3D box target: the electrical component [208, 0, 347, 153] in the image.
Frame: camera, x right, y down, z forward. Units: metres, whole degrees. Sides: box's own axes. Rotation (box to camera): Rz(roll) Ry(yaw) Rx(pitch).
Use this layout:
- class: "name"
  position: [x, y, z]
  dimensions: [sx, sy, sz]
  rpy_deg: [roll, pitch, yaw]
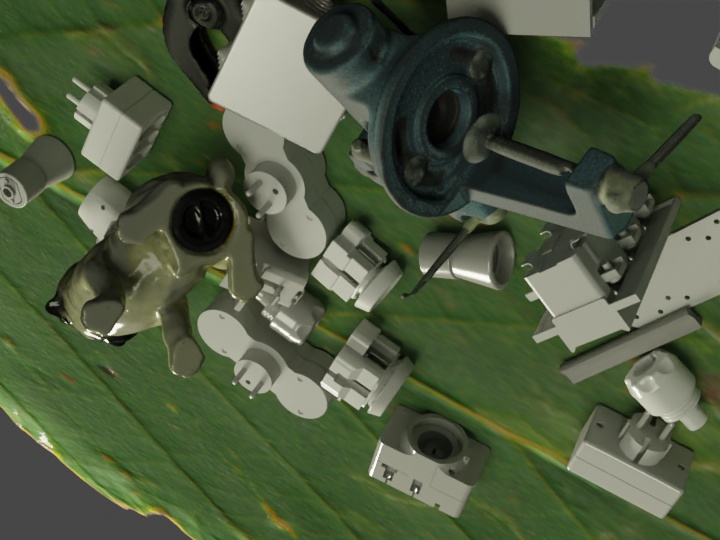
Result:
- class: "electrical component"
  position: [-0.045, -0.143, 0.742]
  dimensions: [0.100, 0.048, 0.099]
  rpy_deg: [25, 120, -12]

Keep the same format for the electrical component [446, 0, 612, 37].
- class: "electrical component"
  position: [0.096, -0.218, 0.621]
  dimensions: [0.089, 0.061, 0.150]
  rpy_deg: [8, 127, 25]

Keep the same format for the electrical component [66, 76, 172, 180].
- class: "electrical component"
  position: [-0.204, -0.126, 0.869]
  dimensions: [0.077, 0.047, 0.065]
  rpy_deg: [37, 133, 0]

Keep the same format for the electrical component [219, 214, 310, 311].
- class: "electrical component"
  position: [-0.075, -0.004, 0.874]
  dimensions: [0.064, 0.081, 0.042]
  rpy_deg: [23, 136, -18]

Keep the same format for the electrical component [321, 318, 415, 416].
- class: "electrical component"
  position: [0.008, 0.086, 0.903]
  dimensions: [0.057, 0.058, 0.078]
  rpy_deg: [35, 132, 6]

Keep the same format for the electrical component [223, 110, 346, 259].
- class: "electrical component"
  position: [-0.064, -0.067, 0.817]
  dimensions: [0.052, 0.073, 0.138]
  rpy_deg: [-5, 121, 32]

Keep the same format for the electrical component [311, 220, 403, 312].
- class: "electrical component"
  position: [0.000, 0.000, 0.852]
  dimensions: [0.055, 0.048, 0.066]
  rpy_deg: [41, 134, 6]

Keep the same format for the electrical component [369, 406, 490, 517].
- class: "electrical component"
  position: [0.061, 0.164, 0.936]
  dimensions: [0.089, 0.050, 0.055]
  rpy_deg: [25, 132, 11]

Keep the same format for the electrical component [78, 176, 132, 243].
- class: "electrical component"
  position: [-0.208, -0.032, 0.945]
  dimensions: [0.077, 0.043, 0.079]
  rpy_deg: [38, 134, -1]

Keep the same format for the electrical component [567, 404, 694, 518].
- class: "electrical component"
  position: [0.217, 0.136, 0.830]
  dimensions: [0.083, 0.047, 0.075]
  rpy_deg: [27, 132, 9]

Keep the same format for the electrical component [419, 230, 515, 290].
- class: "electrical component"
  position: [0.078, -0.010, 0.804]
  dimensions: [0.065, 0.044, 0.044]
  rpy_deg: [5, 126, 32]

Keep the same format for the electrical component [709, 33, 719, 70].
- class: "electrical component"
  position: [0.252, -0.126, 0.607]
  dimensions: [0.089, 0.055, 0.050]
  rpy_deg: [32, 133, 5]

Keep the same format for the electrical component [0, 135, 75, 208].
- class: "electrical component"
  position: [-0.286, -0.083, 0.935]
  dimensions: [0.044, 0.065, 0.044]
  rpy_deg: [15, 130, 19]

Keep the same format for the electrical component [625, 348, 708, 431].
- class: "electrical component"
  position: [0.230, 0.091, 0.792]
  dimensions: [0.062, 0.043, 0.043]
  rpy_deg: [45, 133, -9]

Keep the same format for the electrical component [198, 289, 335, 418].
- class: "electrical component"
  position: [-0.085, 0.082, 0.941]
  dimensions: [0.138, 0.073, 0.052]
  rpy_deg: [39, 133, -2]

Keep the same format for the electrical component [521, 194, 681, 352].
- class: "electrical component"
  position: [0.155, -0.012, 0.702]
  dimensions: [0.079, 0.121, 0.063]
  rpy_deg: [-28, 106, 40]

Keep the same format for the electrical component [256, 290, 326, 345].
- class: "electrical component"
  position: [-0.064, 0.031, 0.912]
  dimensions: [0.062, 0.043, 0.043]
  rpy_deg: [35, 133, 3]
